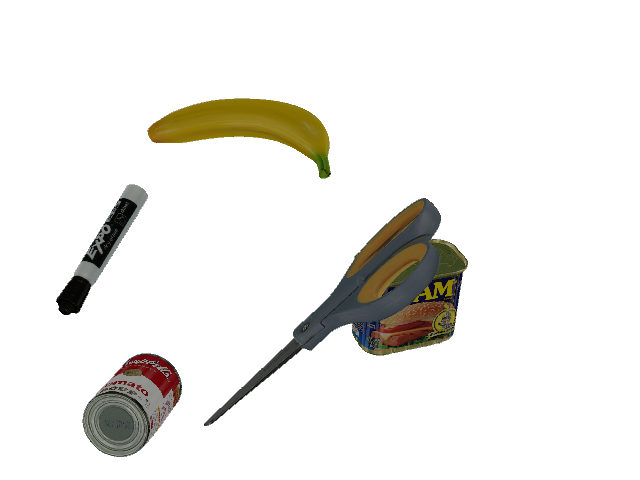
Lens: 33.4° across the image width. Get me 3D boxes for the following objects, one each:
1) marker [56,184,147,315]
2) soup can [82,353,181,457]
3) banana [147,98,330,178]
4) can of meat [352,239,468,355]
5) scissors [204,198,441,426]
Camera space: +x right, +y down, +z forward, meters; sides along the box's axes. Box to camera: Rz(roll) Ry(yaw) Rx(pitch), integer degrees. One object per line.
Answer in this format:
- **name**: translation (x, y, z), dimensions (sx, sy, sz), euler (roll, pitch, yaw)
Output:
- **marker**: translation (-0.166, 0.007, 0.812), dimensions (0.020, 0.121, 0.020), euler (17, -35, 12)
- **soup can**: translation (-0.183, 0.160, 1.044), dimensions (0.068, 0.068, 0.102), euler (0, 15, 11)
- **banana**: translation (-0.070, -0.108, 1.022), dimensions (0.198, 0.037, 0.069), euler (12, 47, 23)
- **can of meat**: translation (0.080, 0.053, 0.990), dimensions (0.102, 0.084, 0.057), euler (-9, 34, -20)
- **scissors**: translation (0.003, 0.056, 0.637), dimensions (0.016, 0.202, 0.096), euler (41, 3, -18)
